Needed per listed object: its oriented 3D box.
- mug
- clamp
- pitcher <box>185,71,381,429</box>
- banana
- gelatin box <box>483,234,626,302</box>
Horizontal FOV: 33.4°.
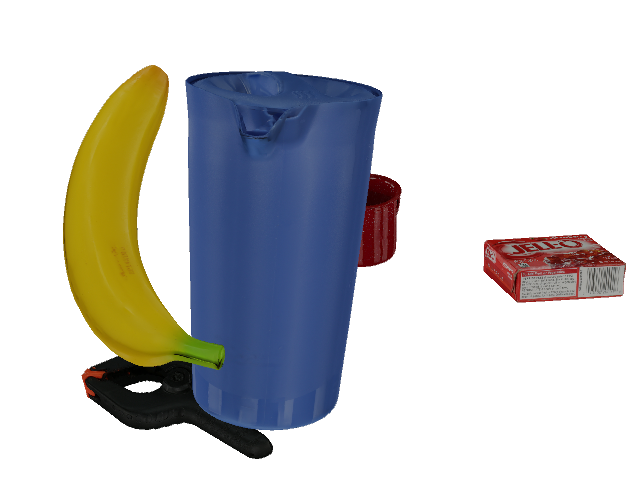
[{"bbox_3d":[0.054,-0.027,1.242,0.093,0.081,0.117,18,34,33],"label":"mug"},{"bbox_3d":[-0.109,0.117,0.895,0.171,0.039,0.120,11,39,8],"label":"clamp"},{"bbox_3d":[-0.030,0.001,0.764,0.148,0.243,0.145,-8,21,-35],"label":"pitcher"},{"bbox_3d":[-0.099,-0.010,0.554,0.069,0.198,0.037,-9,-33,-11],"label":"banana"},{"bbox_3d":[0.179,0.020,0.826,0.089,0.030,0.073,-3,18,-10],"label":"gelatin box"}]
